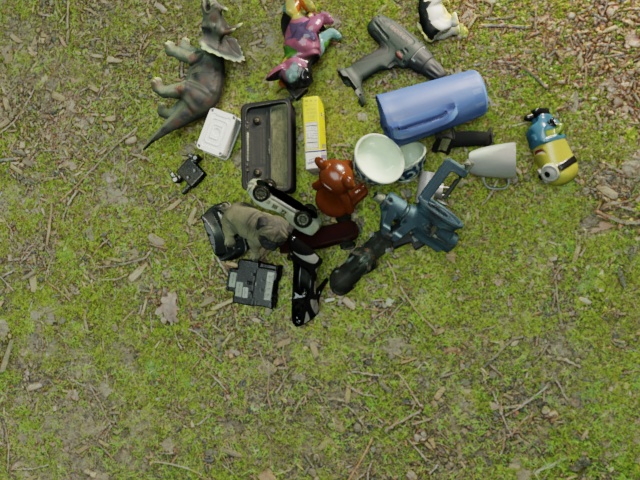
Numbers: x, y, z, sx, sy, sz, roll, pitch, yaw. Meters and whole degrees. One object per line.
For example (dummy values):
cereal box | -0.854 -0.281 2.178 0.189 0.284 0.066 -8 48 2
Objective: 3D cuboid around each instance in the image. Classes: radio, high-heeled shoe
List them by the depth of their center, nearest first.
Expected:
high-heeled shoe | -0.054 0.101 1.257 0.086 0.248 0.145 26 71 38
radio | -0.129 -0.231 1.351 0.131 0.073 0.229 -1 87 11

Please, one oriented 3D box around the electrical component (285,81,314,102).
electrical component | -0.065 -0.392 1.372 0.094 0.021 0.063 -41 81 7

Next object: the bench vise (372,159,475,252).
bench vise | 0.243 -0.090 1.196 0.224 0.129 0.240 35 110 3

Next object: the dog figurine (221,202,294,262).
dog figurine | -0.154 -0.043 1.243 0.172 0.190 0.121 30 70 -7

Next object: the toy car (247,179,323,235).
toy car | -0.085 -0.082 1.279 0.202 0.073 0.056 31 114 -2

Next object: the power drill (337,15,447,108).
power drill | 0.161 -0.416 1.302 0.207 0.086 0.232 -39 80 11

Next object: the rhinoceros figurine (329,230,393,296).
rhinoceros figurine | 0.094 0.051 1.280 0.190 0.112 0.073 -45 79 14

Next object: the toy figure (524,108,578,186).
toy figure | 0.527 -0.211 1.224 0.089 0.082 0.180 -14 83 12

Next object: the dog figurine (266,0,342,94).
dog figurine | -0.064 -0.471 1.321 0.192 0.108 0.219 41 90 16

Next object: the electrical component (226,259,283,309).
electrical component | -0.168 0.107 1.353 0.134 0.058 0.114 10 88 11

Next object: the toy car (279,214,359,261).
toy car | -0.003 -0.004 1.328 0.202 0.053 0.089 -14 70 11

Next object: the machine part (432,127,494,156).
machine part | 0.337 -0.234 1.269 0.139 0.084 0.039 -5 63 2

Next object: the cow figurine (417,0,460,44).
cow figurine | 0.269 -0.563 1.296 0.098 0.068 0.167 -20 83 15

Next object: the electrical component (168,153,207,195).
electrical component | -0.346 -0.178 1.405 0.102 0.045 0.078 -39 80 7

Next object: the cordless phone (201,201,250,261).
cordless phone | -0.196 -0.038 1.364 0.184 0.088 0.146 -21 83 -2

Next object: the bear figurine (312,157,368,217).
bear figurine | 0.045 -0.138 1.237 0.120 0.195 0.132 33 64 12

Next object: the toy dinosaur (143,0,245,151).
toy dinosaur | -0.314 -0.399 1.378 0.192 0.131 0.404 18 97 11

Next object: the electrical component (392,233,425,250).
electrical component | 0.228 -0.013 1.288 0.119 0.047 0.075 -29 82 9

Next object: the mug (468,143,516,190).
mug | 0.402 -0.172 1.253 0.107 0.081 0.109 2 116 20
